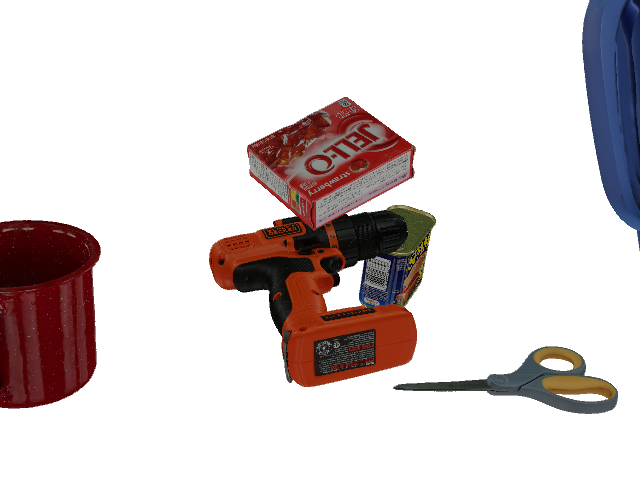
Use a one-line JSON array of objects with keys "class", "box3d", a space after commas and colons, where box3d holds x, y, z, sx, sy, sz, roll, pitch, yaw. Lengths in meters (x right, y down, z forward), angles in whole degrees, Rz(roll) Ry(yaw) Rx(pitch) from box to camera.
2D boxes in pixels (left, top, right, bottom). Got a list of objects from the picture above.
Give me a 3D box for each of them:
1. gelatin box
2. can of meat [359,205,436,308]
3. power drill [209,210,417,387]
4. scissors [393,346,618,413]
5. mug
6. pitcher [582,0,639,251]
[{"class": "gelatin box", "box3d": [0.007, -0.054, 0.713, 0.089, 0.030, 0.073, -29, 50, -24]}, {"class": "can of meat", "box3d": [0.083, 0.022, 1.176, 0.057, 0.084, 0.102, 18, 33, 17]}, {"class": "power drill", "box3d": [0.013, 0.039, 0.902, 0.184, 0.057, 0.188, -13, 31, -13]}, {"class": "scissors", "box3d": [0.163, 0.118, 0.950, 0.201, 0.016, 0.096, 8, 27, -3]}, {"class": "mug", "box3d": [-0.174, 0.048, 0.609, 0.093, 0.081, 0.117, 4, 25, 4]}, {"class": "pitcher", "box3d": [0.224, -0.058, 0.594, 0.149, 0.243, 0.145, -6, 21, 12]}]
